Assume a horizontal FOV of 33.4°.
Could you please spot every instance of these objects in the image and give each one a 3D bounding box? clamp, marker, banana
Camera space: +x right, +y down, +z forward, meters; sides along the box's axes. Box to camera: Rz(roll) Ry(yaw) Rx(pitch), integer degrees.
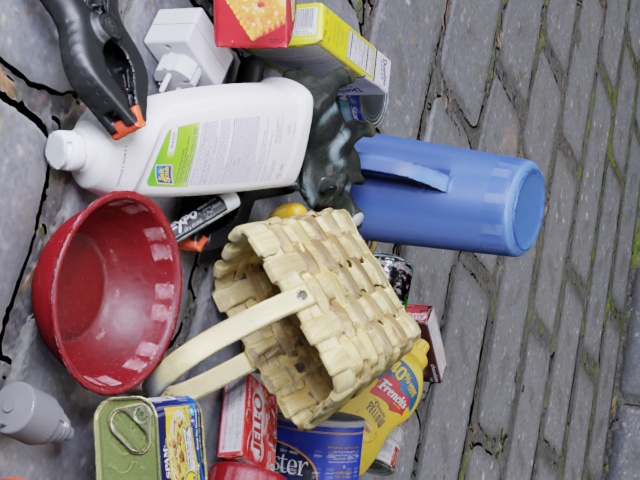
[{"bbox_3d":[-0.169,-0.163,0.814,0.120,0.039,0.171,-33,102,-55],"label":"clamp"},{"bbox_3d":[-0.084,-0.069,1.032,0.209,0.036,0.164,-54,139,-46],"label":"clamp"},{"bbox_3d":[-0.122,-0.010,0.943,0.120,0.020,0.020,-34,126,-30],"label":"marker"},{"bbox_3d":[-0.024,0.003,1.113,0.197,0.070,0.037,57,37,-64],"label":"banana"}]

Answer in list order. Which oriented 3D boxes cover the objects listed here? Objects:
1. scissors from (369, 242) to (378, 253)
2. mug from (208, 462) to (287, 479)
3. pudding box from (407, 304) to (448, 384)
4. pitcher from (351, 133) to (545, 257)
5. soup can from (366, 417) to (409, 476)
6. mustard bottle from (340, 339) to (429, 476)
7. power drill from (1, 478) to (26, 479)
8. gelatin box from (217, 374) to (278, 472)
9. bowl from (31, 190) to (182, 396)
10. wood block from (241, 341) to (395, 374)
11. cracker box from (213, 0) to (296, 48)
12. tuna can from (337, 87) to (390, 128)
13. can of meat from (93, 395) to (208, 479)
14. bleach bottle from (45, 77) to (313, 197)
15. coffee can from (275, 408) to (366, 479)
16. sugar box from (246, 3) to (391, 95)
[{"bbox_3d":[0.032,0.016,1.291,0.201,0.016,0.096,26,72,-62],"label":"scissors"},{"bbox_3d":[-0.078,0.271,1.048,0.117,0.093,0.081,108,-5,-63],"label":"mug"},{"bbox_3d":[0.111,0.132,1.381,0.039,0.090,0.113,-61,144,-41],"label":"pudding box"},{"bbox_3d":[0.121,-0.053,1.210,0.149,0.243,0.145,-41,131,-46],"label":"pitcher"},{"bbox_3d":[0.074,0.238,1.348,0.068,0.069,0.102,54,47,-51],"label":"soup can"},{"bbox_3d":[0.071,0.186,1.287,0.191,0.058,0.096,-44,111,-32],"label":"mustard bottle"},{"bbox_3d":[-0.187,0.234,0.847,0.187,0.057,0.184,31,59,-59],"label":"power drill"},{"bbox_3d":[-0.071,0.188,1.078,0.073,0.030,0.089,50,35,-52],"label":"gelatin box"},{"bbox_3d":[-0.177,0.040,0.845,0.161,0.055,0.162,-14,106,-62],"label":"bowl"},{"bbox_3d":[0.005,0.100,1.171,0.205,0.090,0.091,6,88,-62],"label":"wood block"},{"bbox_3d":[-0.055,-0.290,0.927,0.164,0.072,0.214,-91,-178,-66],"label":"cracker box"},{"bbox_3d":[0.052,-0.178,1.289,0.086,0.034,0.086,-15,106,-62],"label":"tuna can"},{"bbox_3d":[-0.132,0.174,0.850,0.083,0.057,0.102,13,71,-67],"label":"can of meat"},{"bbox_3d":[-0.116,-0.087,0.899,0.250,0.068,0.103,-8,115,-48],"label":"bleach bottle"},{"bbox_3d":[-0.008,0.257,1.150,0.102,0.103,0.140,12,83,-63],"label":"coffee can"},{"bbox_3d":[-0.001,-0.196,1.119,0.176,0.093,0.048,17,77,-63],"label":"sugar box"}]
